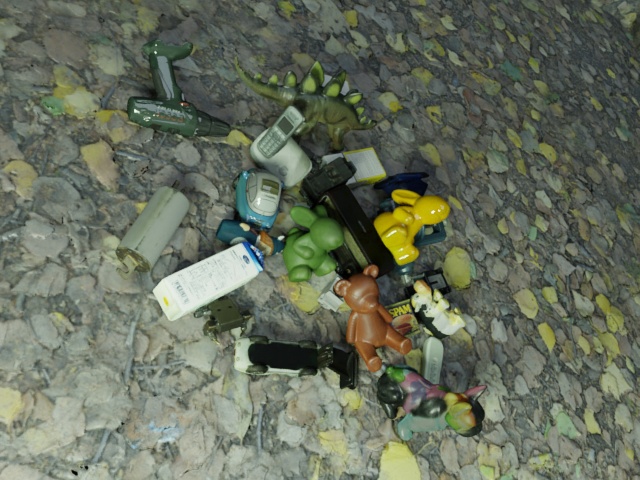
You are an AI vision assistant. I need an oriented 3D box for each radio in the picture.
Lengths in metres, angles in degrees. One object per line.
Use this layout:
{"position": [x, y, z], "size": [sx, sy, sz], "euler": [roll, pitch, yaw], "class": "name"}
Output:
{"position": [0.064, 0.000, 1.258], "size": [0.073, 0.131, 0.229], "euler": [-23, 80, -38], "class": "radio"}

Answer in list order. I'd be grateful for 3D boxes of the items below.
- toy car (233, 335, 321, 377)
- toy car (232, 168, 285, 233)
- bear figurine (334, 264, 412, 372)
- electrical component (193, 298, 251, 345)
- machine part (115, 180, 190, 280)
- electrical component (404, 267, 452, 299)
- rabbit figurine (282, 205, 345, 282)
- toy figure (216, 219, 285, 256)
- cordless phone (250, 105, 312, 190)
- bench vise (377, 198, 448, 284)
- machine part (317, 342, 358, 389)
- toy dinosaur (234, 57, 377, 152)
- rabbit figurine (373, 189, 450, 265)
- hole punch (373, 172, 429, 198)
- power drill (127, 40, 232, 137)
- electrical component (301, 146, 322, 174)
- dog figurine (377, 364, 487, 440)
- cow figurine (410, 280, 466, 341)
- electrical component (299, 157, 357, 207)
{"position": [-0.079, 0.236, 1.087], "size": [0.201, 0.056, 0.073], "euler": [12, 65, -31], "class": "toy car"}
{"position": [-0.134, -0.101, 1.206], "size": [0.109, 0.103, 0.162], "euler": [16, 56, -24], "class": "toy car"}
{"position": [0.113, 0.162, 1.159], "size": [0.120, 0.195, 0.132], "euler": [-23, 36, -19], "class": "bear figurine"}
{"position": [-0.191, 0.161, 1.068], "size": [0.102, 0.045, 0.078], "euler": [-18, 47, -40], "class": "electrical component"}
{"position": [-0.326, -0.023, 1.057], "size": [0.079, 0.079, 0.243], "euler": [32, 52, -15], "class": "machine part"}
{"position": [0.274, 0.118, 1.384], "size": [0.119, 0.048, 0.075], "euler": [-5, 68, -36], "class": "electrical component"}
{"position": [-0.002, -0.004, 1.191], "size": [0.121, 0.170, 0.159], "euler": [-3, 68, -34], "class": "rabbit figurine"}
{"position": [-0.148, 0.001, 1.164], "size": [0.154, 0.064, 0.058], "euler": [21, 70, -21], "class": "toy figure"}
{"position": [-0.066, -0.220, 1.260], "size": [0.146, 0.184, 0.089], "euler": [49, 46, -1], "class": "cordless phone"}
{"position": [0.245, -0.005, 1.388], "size": [0.240, 0.129, 0.223], "euler": [-10, 73, -31], "class": "bench vise"}
{"position": [0.043, 0.264, 1.136], "size": [0.138, 0.039, 0.084], "euler": [44, 49, -43], "class": "machine part"}
{"position": [-0.022, -0.338, 1.335], "size": [0.471, 0.198, 0.105], "euler": [2, 44, -37], "class": "toy dinosaur"}
{"position": [0.219, -0.046, 1.254], "size": [0.121, 0.173, 0.162], "euler": [49, 17, -32], "class": "rabbit figurine"}
{"position": [0.221, -0.127, 1.444], "size": [0.142, 0.116, 0.092], "euler": [-3, 75, -33], "class": "hole punch"}
{"position": [-0.318, -0.335, 1.214], "size": [0.232, 0.086, 0.207], "euler": [-3, 91, -28], "class": "power drill"}
{"position": [-0.044, -0.210, 1.366], "size": [0.094, 0.021, 0.063], "euler": [34, 57, 0], "class": "electrical component"}
{"position": [0.242, 0.332, 1.137], "size": [0.108, 0.219, 0.191], "euler": [-26, 82, -43], "class": "dog figurine"}
{"position": [0.273, 0.173, 1.325], "size": [0.167, 0.098, 0.068], "euler": [42, 16, -15], "class": "cow figurine"}
{"position": [0.022, -0.142, 1.292], "size": [0.134, 0.115, 0.058], "euler": [-32, 86, -13], "class": "electrical component"}
